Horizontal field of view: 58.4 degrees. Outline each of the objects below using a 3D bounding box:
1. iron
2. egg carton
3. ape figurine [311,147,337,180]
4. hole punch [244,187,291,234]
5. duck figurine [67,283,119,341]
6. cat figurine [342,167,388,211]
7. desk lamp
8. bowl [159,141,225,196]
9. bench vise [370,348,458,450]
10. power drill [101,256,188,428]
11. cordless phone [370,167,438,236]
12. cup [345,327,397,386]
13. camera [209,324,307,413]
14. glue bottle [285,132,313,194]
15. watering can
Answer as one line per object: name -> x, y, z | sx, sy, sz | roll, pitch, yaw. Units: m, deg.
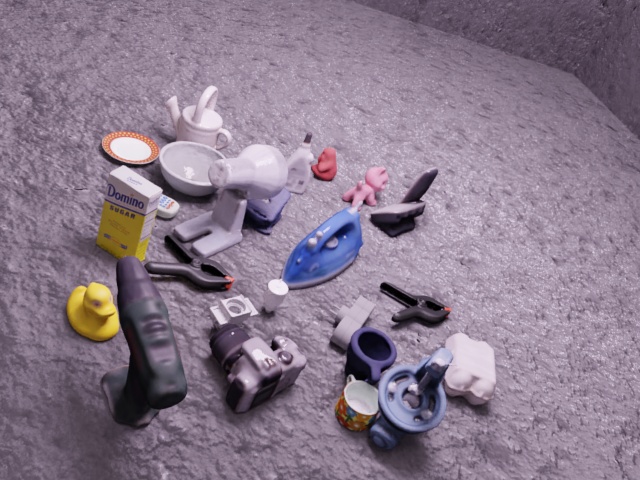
iron -> 0.012, 0.005, 1.259 | 0.118, 0.141, 0.259 | 36, 38, 15
egg carton -> 0.304, 0.262, 1.176 | 0.107, 0.069, 0.150 | 22, 37, -4
ape figurine -> 0.017, -0.213, 1.565 | 0.076, 0.092, 0.078 | 31, 37, 8
hole punch -> -0.134, -0.085, 1.326 | 0.108, 0.091, 0.101 | 30, 37, 6
duck figurine -> -0.378, 0.107, 0.962 | 0.104, 0.086, 0.078 | 41, 40, 20
cat figurine -> 0.133, -0.150, 1.533 | 0.067, 0.117, 0.128 | 43, 41, 23
desk lamp -> -0.181, -0.093, 1.207 | 0.117, 0.213, 0.204 | 38, 39, 17
bowl -> -0.295, -0.154, 1.331 | 0.168, 0.074, 0.167 | 16, 38, -12
bench vise -> 0.175, 0.240, 1.004 | 0.121, 0.219, 0.207 | 26, 37, 1
power drill -> -0.268, 0.168, 0.849 | 0.076, 0.208, 0.229 | -8, 48, -36
cordless phone -> 0.224, -0.111, 1.482 | 0.094, 0.185, 0.148 | 43, 40, 22
cup -> 0.086, 0.235, 1.064 | 0.092, 0.095, 0.117 | 15, 38, -14
camera -> -0.114, 0.200, 0.987 | 0.144, 0.101, 0.136 | -20, 55, -43
glue bottle -> -0.051, -0.197, 1.439 | 0.078, 0.173, 0.037 | 13, 39, -15
watering can -> -0.296, -0.288, 1.393 | 0.173, 0.194, 0.101 | 13, 39, -16
